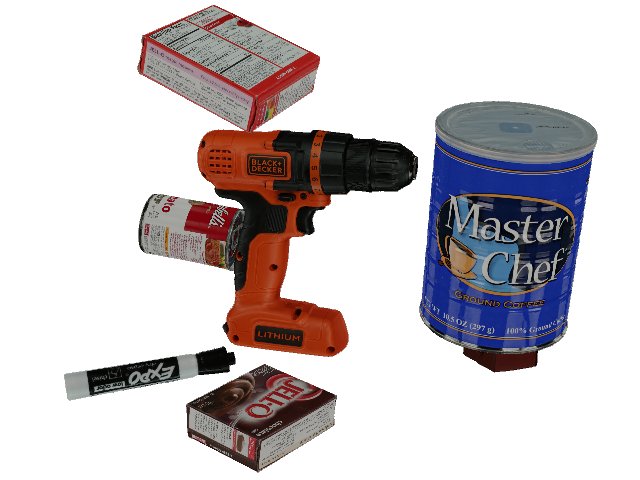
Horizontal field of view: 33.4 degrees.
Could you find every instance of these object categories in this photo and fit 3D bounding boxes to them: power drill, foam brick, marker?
[{"bbox_3d":[-0.012,0.000,0.894,0.185,0.188,0.057,5,15,16],"label":"power drill"},{"bbox_3d":[0.171,0.078,1.003,0.051,0.078,0.053,-7,18,-28],"label":"foam brick"},{"bbox_3d":[-0.120,0.094,0.759,0.121,0.020,0.020,-9,2,-14],"label":"marker"}]

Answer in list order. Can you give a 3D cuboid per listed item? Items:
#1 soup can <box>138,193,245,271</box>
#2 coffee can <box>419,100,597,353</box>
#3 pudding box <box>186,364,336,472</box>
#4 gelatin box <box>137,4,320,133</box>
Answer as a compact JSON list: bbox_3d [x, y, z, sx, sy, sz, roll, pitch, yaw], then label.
[{"bbox_3d":[-0.137,-0.009,1.151,0.102,0.068,0.068,11,2,11],"label":"soup can"},{"bbox_3d":[0.122,-0.011,0.710,0.103,0.140,0.103,2,25,-1],"label":"coffee can"},{"bbox_3d":[-0.053,0.160,0.979,0.090,0.039,0.113,17,27,34],"label":"pudding box"},{"bbox_3d":[-0.057,-0.109,0.666,0.089,0.030,0.073,29,39,18],"label":"gelatin box"}]
